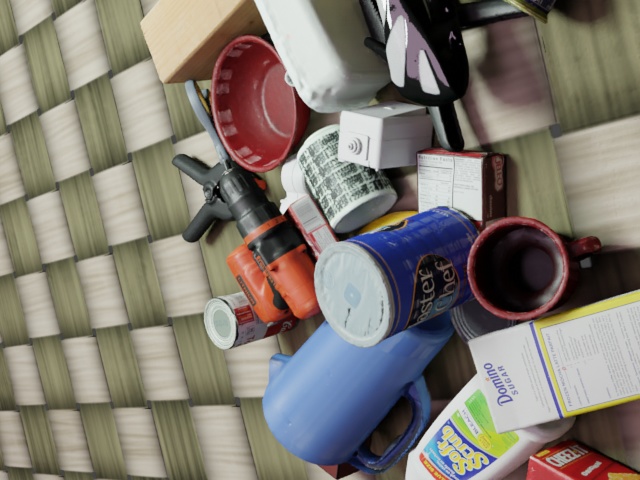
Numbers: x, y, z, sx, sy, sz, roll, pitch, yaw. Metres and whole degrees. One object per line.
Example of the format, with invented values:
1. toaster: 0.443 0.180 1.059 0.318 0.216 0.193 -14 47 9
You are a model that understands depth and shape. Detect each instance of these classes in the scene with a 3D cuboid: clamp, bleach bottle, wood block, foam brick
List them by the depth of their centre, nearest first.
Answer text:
1. clamp: 0.106 -0.197 1.069 0.210 0.036 0.165 38 118 37
2. bleach bottle: 0.160 0.224 1.119 0.103 0.067 0.251 53 138 23
3. wood block: -0.121 -0.276 1.276 0.207 0.090 0.091 -32 76 49
4. foam brick: 0.016 0.244 1.298 0.078 0.052 0.051 30 123 41
5. clamp: -0.136 -0.052 1.398 0.172 0.039 0.120 7 107 48

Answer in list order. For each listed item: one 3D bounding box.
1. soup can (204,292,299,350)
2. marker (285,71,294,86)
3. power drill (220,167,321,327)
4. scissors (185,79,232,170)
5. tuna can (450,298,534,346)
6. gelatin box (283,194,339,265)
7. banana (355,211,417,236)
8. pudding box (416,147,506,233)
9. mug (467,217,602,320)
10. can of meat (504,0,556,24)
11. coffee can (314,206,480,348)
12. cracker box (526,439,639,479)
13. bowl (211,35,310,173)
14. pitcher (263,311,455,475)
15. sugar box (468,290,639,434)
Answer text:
1. soup can: -0.085 0.093 1.332 0.069 0.102 0.068 17 114 45
2. marker: -0.017 -0.195 1.170 0.020 0.121 0.020 5 116 10
3. power drill: -0.063 0.018 1.217 0.184 0.057 0.188 59 166 7
4. scissors: -0.128 -0.120 1.316 0.016 0.096 0.202 -25 55 9
5. tuna can: 0.173 0.070 1.077 0.086 0.033 0.086 18 114 46
6. gelatin box: -0.008 0.002 1.175 0.089 0.030 0.073 59 164 5
7. banana: 0.056 0.027 1.205 0.069 0.037 0.198 30 130 7
8. pudding box: 0.142 -0.035 1.080 0.090 0.039 0.113 12 108 47
9. mug: 0.202 0.023 0.982 0.117 0.081 0.093 -26 76 22
10. can of meat: 0.178 -0.253 0.944 0.102 0.057 0.084 40 108 34
11. coffee can: 0.080 0.033 1.031 0.103 0.140 0.103 24 123 43
12. cracker box: 0.287 0.305 0.986 0.214 0.071 0.164 24 118 44
13. bowl: -0.061 -0.163 1.264 0.162 0.055 0.162 18 114 46
14. pitcher: 0.052 0.142 1.177 0.243 0.149 0.145 -54 27 39
15. sugar box: 0.232 0.109 0.962 0.176 0.048 0.093 -19 85 27
